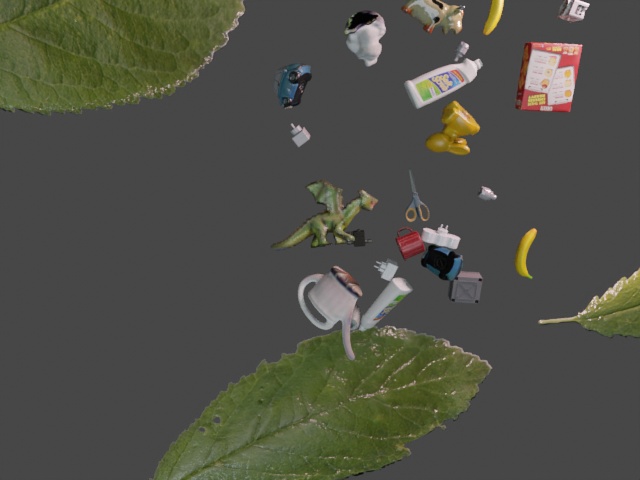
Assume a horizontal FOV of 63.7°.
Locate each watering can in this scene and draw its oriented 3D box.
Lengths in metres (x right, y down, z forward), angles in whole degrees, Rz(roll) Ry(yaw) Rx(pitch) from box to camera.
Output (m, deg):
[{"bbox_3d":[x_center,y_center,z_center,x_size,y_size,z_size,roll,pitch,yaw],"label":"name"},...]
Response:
[{"bbox_3d":[0.067,0.244,1.881,0.223,0.103,0.352,-47,66,7],"label":"watering can"}]

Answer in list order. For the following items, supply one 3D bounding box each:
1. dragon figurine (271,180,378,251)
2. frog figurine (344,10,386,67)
[{"bbox_3d":[0.006,-0.093,1.850,0.410,0.122,0.243,-6,90,10],"label":"dragon figurine"},{"bbox_3d":[0.154,-0.653,1.669,0.137,0.125,0.156,-35,140,4],"label":"frog figurine"}]
